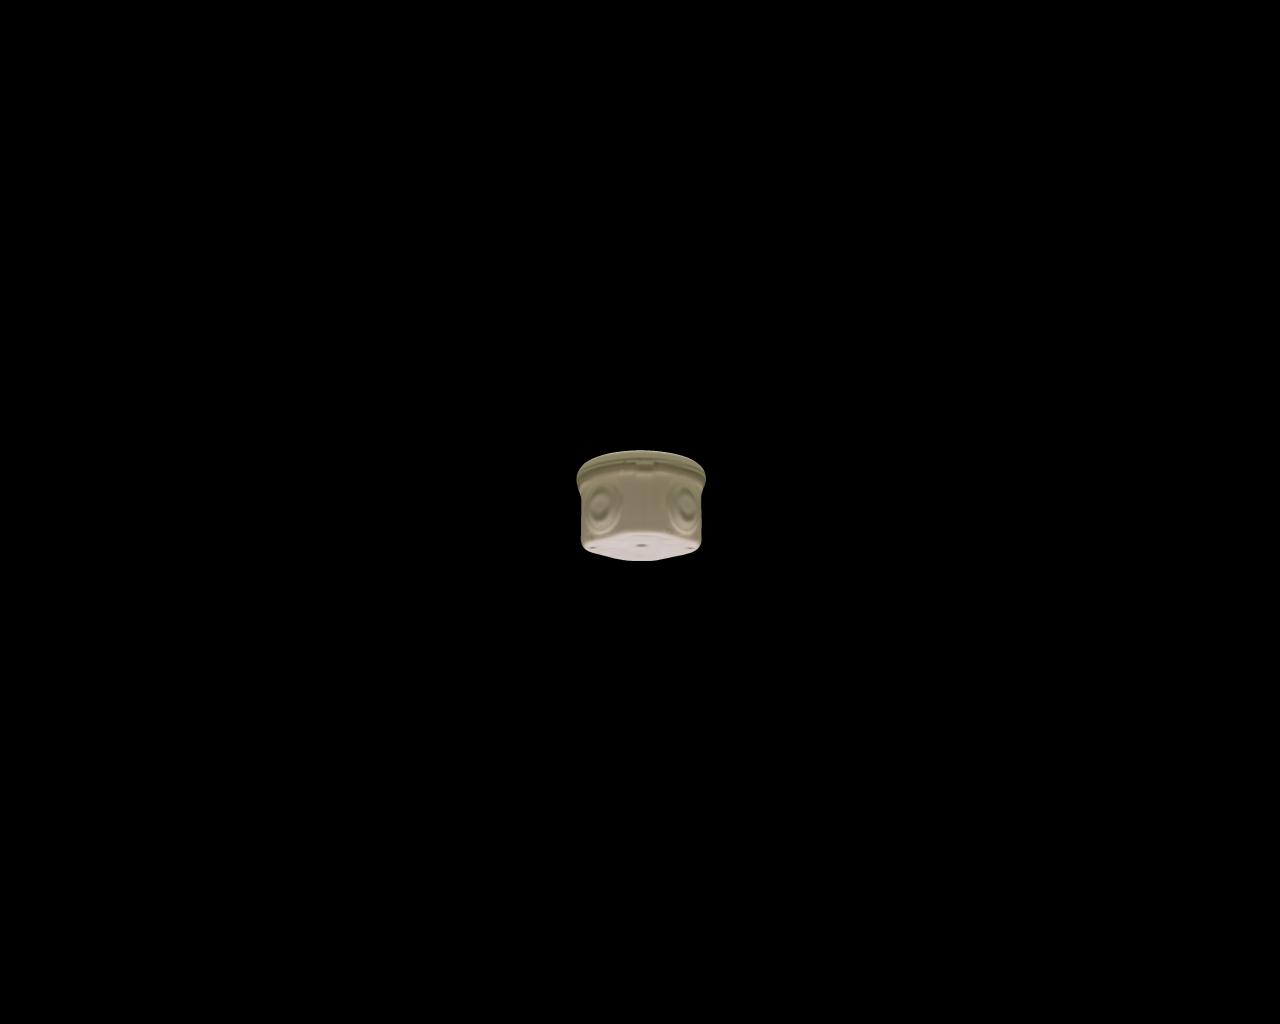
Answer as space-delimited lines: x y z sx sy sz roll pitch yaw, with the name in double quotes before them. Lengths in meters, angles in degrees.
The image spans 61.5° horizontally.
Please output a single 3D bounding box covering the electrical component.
"electrical component" 0.001 -0.003 0.650 0.080 0.051 0.080 0 -16 0
